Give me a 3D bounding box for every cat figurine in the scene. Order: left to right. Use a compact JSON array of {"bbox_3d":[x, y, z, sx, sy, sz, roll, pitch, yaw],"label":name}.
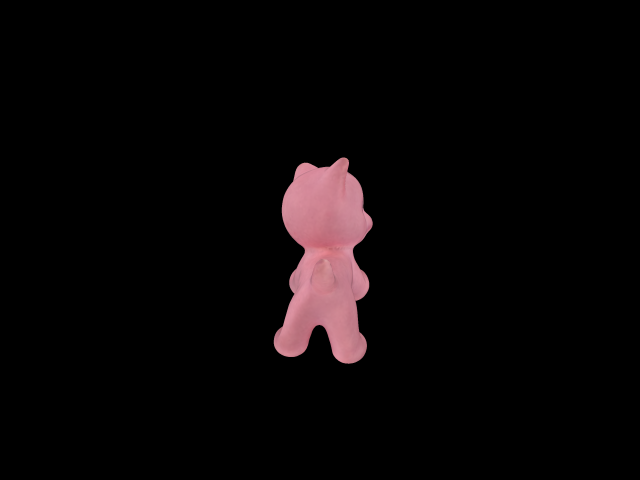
[{"bbox_3d":[0.004,0.001,0.400,0.067,0.118,0.128,2,36,3],"label":"cat figurine"}]
